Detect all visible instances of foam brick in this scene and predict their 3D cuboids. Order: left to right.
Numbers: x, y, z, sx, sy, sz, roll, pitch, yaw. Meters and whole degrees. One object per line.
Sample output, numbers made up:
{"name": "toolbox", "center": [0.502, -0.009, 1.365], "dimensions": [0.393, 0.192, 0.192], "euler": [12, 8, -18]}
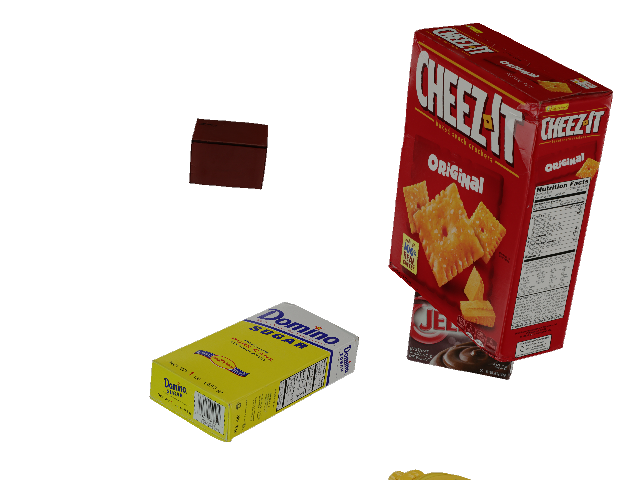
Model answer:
{"name": "foam brick", "center": [-0.094, -0.090, 1.107], "dimensions": [0.078, 0.051, 0.053], "euler": [5, 31, -2]}

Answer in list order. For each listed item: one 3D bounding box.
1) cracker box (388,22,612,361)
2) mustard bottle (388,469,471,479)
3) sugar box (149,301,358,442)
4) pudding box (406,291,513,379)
{"name": "cracker box", "center": [0.127, -0.039, 0.820], "dimensions": [0.072, 0.214, 0.164], "euler": [-12, 32, -25]}
{"name": "mustard bottle", "center": [0.121, 0.248, 0.910], "dimensions": [0.096, 0.058, 0.192], "euler": [-18, 27, -29]}
{"name": "sugar box", "center": [-0.055, 0.110, 0.943], "dimensions": [0.093, 0.048, 0.175], "euler": [24, 31, 32]}
{"name": "pudding box", "center": [0.152, 0.089, 1.123], "dimensions": [0.113, 0.090, 0.039], "euler": [9, 21, 12]}
